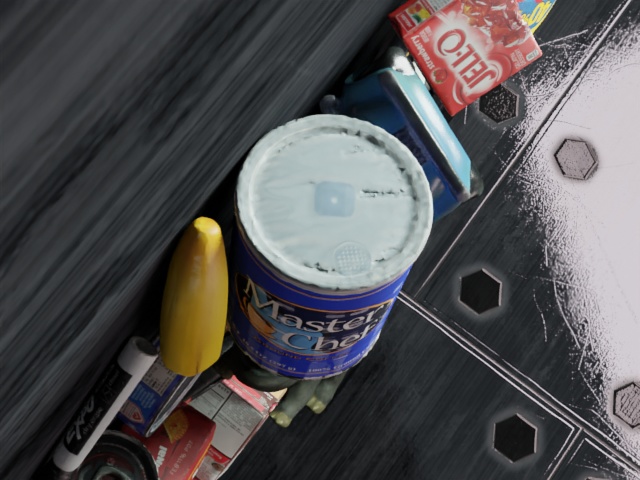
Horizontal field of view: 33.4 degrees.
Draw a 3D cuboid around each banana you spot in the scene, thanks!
[{"bbox_3d":[-0.074,0.042,0.617,0.198,0.037,0.069,122,-33,-75],"label":"banana"}]

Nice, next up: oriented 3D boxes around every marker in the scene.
[{"bbox_3d":[-0.134,0.108,0.626,0.121,0.020,0.020,-54,176,16],"label":"marker"}]

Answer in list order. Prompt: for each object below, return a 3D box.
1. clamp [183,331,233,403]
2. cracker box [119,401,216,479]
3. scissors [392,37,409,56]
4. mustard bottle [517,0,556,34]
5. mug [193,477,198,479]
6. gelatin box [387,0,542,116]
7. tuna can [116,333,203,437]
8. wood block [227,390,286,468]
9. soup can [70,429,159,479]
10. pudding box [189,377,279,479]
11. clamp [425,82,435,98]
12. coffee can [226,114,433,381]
[{"bbox_3d":[-0.063,0.089,0.924,0.171,0.039,0.120,-33,166,-43],"label":"clamp"},{"bbox_3d":[-0.166,0.233,0.875,0.164,0.072,0.214,-61,-179,-31],"label":"cracker box"},{"bbox_3d":[0.101,-0.196,0.747,0.096,0.016,0.202,-50,175,-34],"label":"scissors"},{"bbox_3d":[0.134,-0.188,0.714,0.096,0.058,0.192,-16,145,-43],"label":"mustard bottle"},{"bbox_3d":[-0.138,0.213,1.102,0.117,0.081,0.093,-51,176,-25],"label":"mug"},{"bbox_3d":[0.094,-0.129,0.680,0.073,0.030,0.089,-34,141,8],"label":"gelatin box"},{"bbox_3d":[-0.105,0.091,0.726,0.086,0.034,0.086,-53,176,-5],"label":"tuna can"},{"bbox_3d":[-0.073,0.133,1.115,0.091,0.090,0.205,-55,176,27],"label":"wood block"},{"bbox_3d":[-0.145,0.170,0.704,0.068,0.068,0.102,-51,176,-26],"label":"soup can"},{"bbox_3d":[-0.105,0.164,0.998,0.114,0.090,0.039,-54,174,27],"label":"pudding box"},{"bbox_3d":[0.106,-0.160,0.980,0.209,0.036,0.165,-46,177,-44],"label":"clamp"},{"bbox_3d":[-0.001,0.009,0.605,0.102,0.103,0.140,-51,170,-25],"label":"coffee can"}]
